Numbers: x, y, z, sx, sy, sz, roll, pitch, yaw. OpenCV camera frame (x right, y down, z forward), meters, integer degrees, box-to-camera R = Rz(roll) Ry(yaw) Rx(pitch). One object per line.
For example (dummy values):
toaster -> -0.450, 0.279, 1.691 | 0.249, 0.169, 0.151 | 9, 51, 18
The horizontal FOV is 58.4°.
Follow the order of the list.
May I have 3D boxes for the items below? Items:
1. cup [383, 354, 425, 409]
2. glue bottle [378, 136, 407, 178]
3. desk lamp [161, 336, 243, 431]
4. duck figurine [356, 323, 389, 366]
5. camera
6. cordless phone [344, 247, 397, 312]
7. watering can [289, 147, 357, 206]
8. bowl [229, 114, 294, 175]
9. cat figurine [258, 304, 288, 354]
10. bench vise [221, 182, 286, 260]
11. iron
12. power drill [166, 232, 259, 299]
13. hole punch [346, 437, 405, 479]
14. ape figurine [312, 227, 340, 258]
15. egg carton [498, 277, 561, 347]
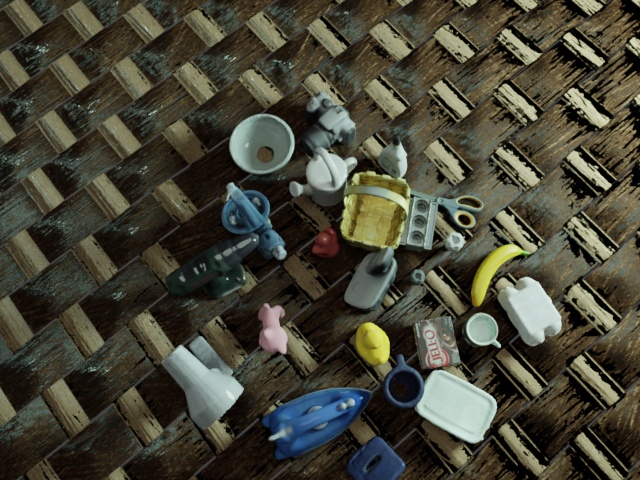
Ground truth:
cup -> 0.183, 0.322, 1.298 | 0.091, 0.095, 0.118 | -7, 74, 0
glue bottle -> 0.184, -0.212, 1.410 | 0.078, 0.173, 0.037 | 43, 80, 13
desk lamp -> -0.260, 0.307, 1.255 | 0.118, 0.213, 0.203 | -43, 77, -10
duck figurine -> 0.124, 0.239, 1.328 | 0.077, 0.086, 0.104 | -21, 74, -4
camera -> 0.003, -0.294, 1.477 | 0.137, 0.101, 0.143 | -41, 77, -9
cordless phone -> 0.121, 0.086, 1.320 | 0.094, 0.185, 0.148 | 25, 76, 9
watering can -> 0.011, -0.154, 1.388 | 0.101, 0.194, 0.173 | 37, 79, 12
bowl -> -0.146, -0.235, 1.478 | 0.167, 0.075, 0.167 | 0, 74, 2
cat figurine -> -0.112, 0.208, 1.328 | 0.067, 0.118, 0.128 | -12, 74, -1
bench vise -> -0.149, -0.054, 1.351 | 0.207, 0.220, 0.121 | 31, 77, 10
iron -> 0.001, 0.388, 1.261 | 0.258, 0.141, 0.118 | -24, 75, -5
power drill -> -0.233, 0.067, 1.325 | 0.230, 0.208, 0.075 | -28, 75, -6
hole punch -> 0.119, 0.497, 1.252 | 0.109, 0.091, 0.101 | -44, 77, -10
ape figurine -> 0.013, 0.005, 1.395 | 0.078, 0.092, 0.076 | -35, 76, -8
egg carton -> 0.493, 0.167, 1.345 | 0.107, 0.069, 0.150 | -28, 75, -6
